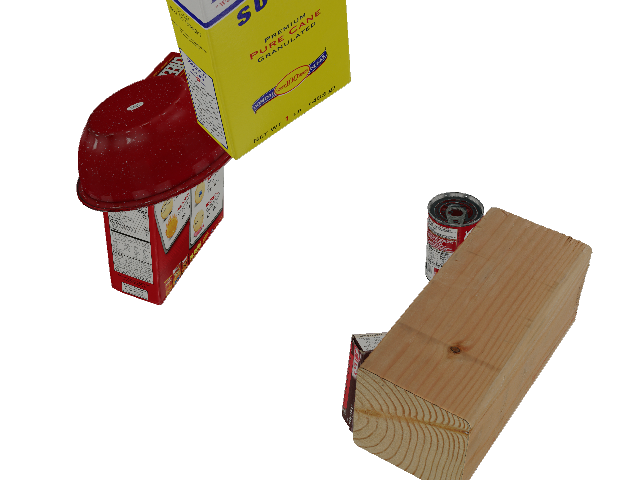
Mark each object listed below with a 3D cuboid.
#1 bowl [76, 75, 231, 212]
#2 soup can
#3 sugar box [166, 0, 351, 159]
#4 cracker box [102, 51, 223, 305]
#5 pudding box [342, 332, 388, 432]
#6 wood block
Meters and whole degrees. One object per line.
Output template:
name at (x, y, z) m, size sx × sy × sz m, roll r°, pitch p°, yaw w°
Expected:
bowl at (-0.146, -0.094, 0.908) m, size 0.162 × 0.055 × 0.162 m, roll -16°, pitch 34°, yaw 11°
soup can at (0.163, 0.001, 1.312) m, size 0.068 × 0.102 × 0.068 m, roll -1°, pitch 37°, yaw 0°
sugar box at (-0.032, -0.129, 0.569) m, size 0.093 × 0.048 × 0.176 m, roll -37°, pitch -25°, yaw -17°
cracker box at (-0.166, -0.066, 1.132) m, size 0.072 × 0.214 × 0.164 m, roll 16°, pitch 43°, yaw 14°
pudding box at (0.081, 0.131, 1.009) m, size 0.113 × 0.090 × 0.039 m, roll -3°, pitch 28°, yaw -18°
wood block at (0.117, 0.077, 0.808) m, size 0.091 × 0.090 × 0.205 m, roll 25°, pitch 48°, yaw 24°
